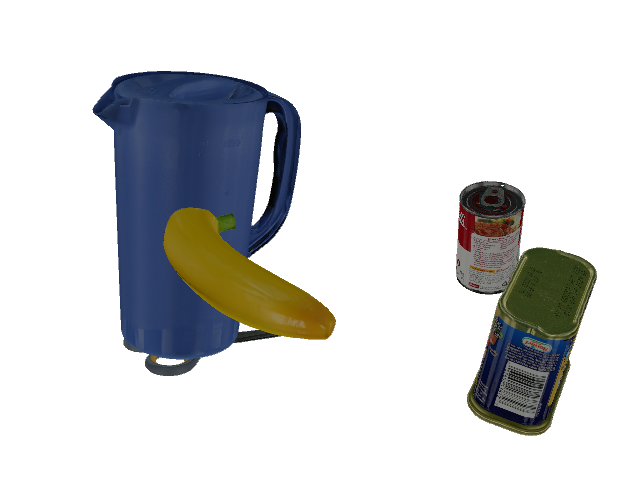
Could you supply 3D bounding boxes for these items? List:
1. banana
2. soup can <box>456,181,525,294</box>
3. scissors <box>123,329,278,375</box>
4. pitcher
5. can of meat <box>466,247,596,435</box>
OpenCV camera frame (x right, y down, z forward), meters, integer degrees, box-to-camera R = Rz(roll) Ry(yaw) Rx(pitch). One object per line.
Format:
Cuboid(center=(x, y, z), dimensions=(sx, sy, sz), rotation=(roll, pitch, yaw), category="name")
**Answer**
Cuboid(center=(-0.058, 0.014, 0.681), dimensions=(0.069, 0.037, 0.198), rotation=(-9, 25, -21), category="banana")
Cuboid(center=(0.179, -0.002, 1.131), dimensions=(0.068, 0.102, 0.068), rotation=(-2, 35, 1), category="soup can")
Cuboid(center=(-0.117, 0.121, 1.188), dimensions=(0.201, 0.016, 0.096), rotation=(3, 26, -16), category="scissors")
Cuboid(center=(-0.110, -0.024, 0.948), dimensions=(0.149, 0.243, 0.144), rotation=(10, 20, 13), category="pitcher")
Cuboid(center=(0.142, 0.064, 0.709), dimensions=(0.057, 0.084, 0.102), rotation=(19, 36, 14), category="can of meat")
